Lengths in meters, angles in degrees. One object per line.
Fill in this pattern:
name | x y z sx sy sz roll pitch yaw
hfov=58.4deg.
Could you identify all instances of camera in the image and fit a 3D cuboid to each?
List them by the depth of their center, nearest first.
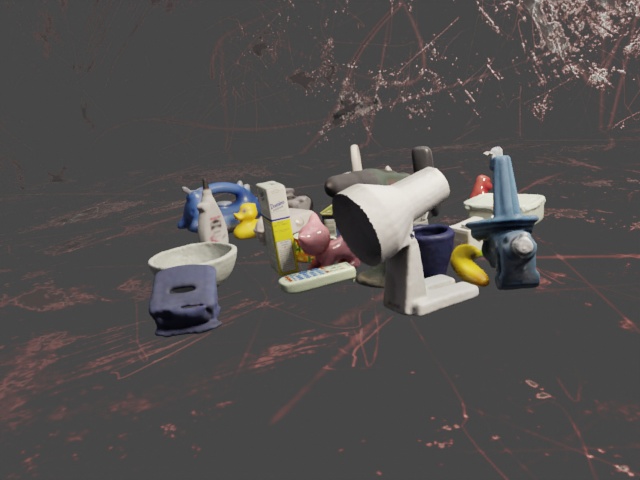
camera | -0.069 -0.092 1.541 0.142 0.101 0.137 5 19 37

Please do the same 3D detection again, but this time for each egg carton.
egg carton | -0.079 -0.031 1.377 0.151 0.069 0.107 -19 19 -40

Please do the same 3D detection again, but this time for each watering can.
watering can | 0.112 -0.162 1.550 0.173 0.194 0.100 -9 15 -10

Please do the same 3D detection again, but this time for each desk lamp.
desk lamp | 0.129 0.003 0.877 0.204 0.214 0.117 -14 17 -26

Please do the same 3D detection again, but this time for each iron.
iron | -0.257 -0.096 1.556 0.259 0.141 0.118 -17 18 -36

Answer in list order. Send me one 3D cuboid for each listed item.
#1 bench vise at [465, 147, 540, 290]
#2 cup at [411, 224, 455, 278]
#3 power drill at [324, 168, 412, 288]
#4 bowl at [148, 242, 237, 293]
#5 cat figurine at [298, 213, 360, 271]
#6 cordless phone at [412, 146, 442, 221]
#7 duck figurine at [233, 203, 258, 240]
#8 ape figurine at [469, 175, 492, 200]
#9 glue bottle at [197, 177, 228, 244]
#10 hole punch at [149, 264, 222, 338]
bench vise | 0.320 -0.040 0.948 0.121 0.220 0.207 -10 15 -13
cup | 0.188 0.024 1.008 0.091 0.095 0.117 -7 15 -3
power drill | 0.104 -0.028 1.015 0.075 0.208 0.230 9 21 44
bowl | -0.235 0.060 1.087 0.167 0.075 0.167 -6 15 2
cat figurine | 0.010 0.004 1.113 0.128 0.118 0.067 -13 16 -24
cordless phone | 0.227 -0.143 1.447 0.147 0.185 0.094 1 16 25
duck figurine | -0.176 -0.054 1.472 0.105 0.086 0.077 -14 17 -26
ape figurine | 0.419 -0.121 1.468 0.076 0.092 0.078 -4 15 9
glue bottle | -0.265 -0.064 1.374 0.037 0.173 0.078 3 18 32
hole punch | -0.213 0.094 0.916 0.108 0.091 0.101 -7 15 -3
